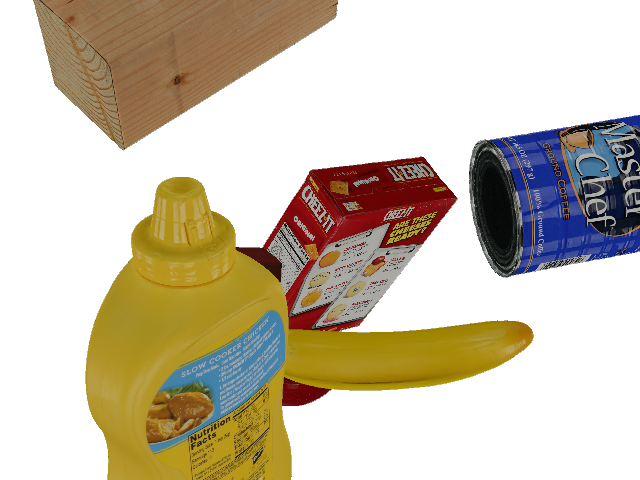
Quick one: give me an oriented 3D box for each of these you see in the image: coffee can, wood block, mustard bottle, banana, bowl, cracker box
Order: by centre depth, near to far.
[{"bbox_3d":[-0.054,0.060,0.456,0.058,0.192,0.096,28,41,34],"label":"mustard bottle"},{"bbox_3d":[0.042,0.072,0.707,0.198,0.037,0.069,0,29,8],"label":"banana"},{"bbox_3d":[-0.091,-0.170,0.778,0.205,0.090,0.091,-36,-27,-24],"label":"wood block"},{"bbox_3d":[0.193,-0.035,0.786,0.140,0.103,0.103,-10,1,-8],"label":"coffee can"},{"bbox_3d":[0.016,0.014,1.090,0.163,0.072,0.214,-11,-35,-43],"label":"cracker box"},{"bbox_3d":[-0.041,0.164,1.359,0.162,0.055,0.162,4,22,-2],"label":"bowl"}]

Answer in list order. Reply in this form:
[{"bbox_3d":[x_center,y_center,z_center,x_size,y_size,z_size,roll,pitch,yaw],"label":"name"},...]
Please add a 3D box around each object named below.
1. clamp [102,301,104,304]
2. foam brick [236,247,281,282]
[{"bbox_3d":[-0.164,0.111,1.119,0.210,0.036,0.164,17,19,29],"label":"clamp"},{"bbox_3d":[-0.066,0.048,0.885,0.053,0.078,0.051,-1,14,-21],"label":"foam brick"}]
